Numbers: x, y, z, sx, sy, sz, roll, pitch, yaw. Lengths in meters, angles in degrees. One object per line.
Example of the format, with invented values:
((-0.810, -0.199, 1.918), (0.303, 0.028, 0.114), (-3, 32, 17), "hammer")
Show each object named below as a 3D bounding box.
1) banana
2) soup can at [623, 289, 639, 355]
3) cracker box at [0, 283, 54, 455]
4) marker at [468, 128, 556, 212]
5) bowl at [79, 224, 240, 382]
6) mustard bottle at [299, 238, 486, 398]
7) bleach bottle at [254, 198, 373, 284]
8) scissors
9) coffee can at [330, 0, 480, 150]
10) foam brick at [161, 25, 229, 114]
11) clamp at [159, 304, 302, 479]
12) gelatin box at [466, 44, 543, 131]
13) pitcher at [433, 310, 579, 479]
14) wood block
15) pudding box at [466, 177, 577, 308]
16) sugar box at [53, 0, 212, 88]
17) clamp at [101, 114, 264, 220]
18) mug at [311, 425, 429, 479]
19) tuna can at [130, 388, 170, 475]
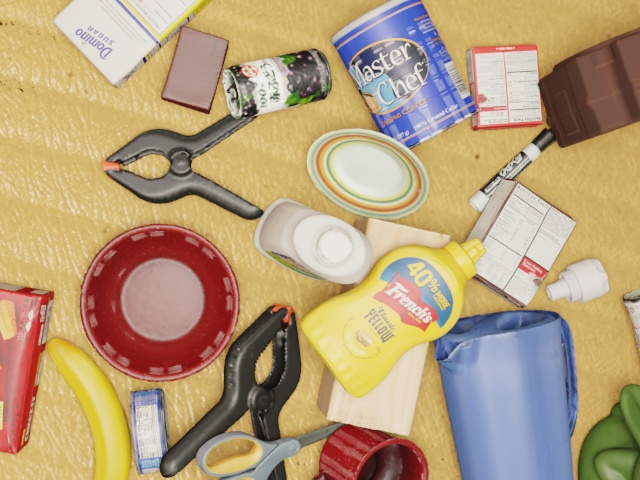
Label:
((-0.234, 0.195, 1.108), (0.069, 0.037, 0.198), (-9, 92, -16), "banana")
((0.372, 0.102, 1.147), (0.068, 0.068, 0.102), (-17, 92, -5), "soup can")
((-0.391, 0.116, 1.076), (0.213, 0.072, 0.164), (10, 90, -4), "cracker box")
((0.210, -0.078, 1.156), (0.121, 0.020, 0.020), (-43, 94, -3), "marker")
((-0.164, 0.064, 1.105), (0.162, 0.055, 0.162), (0, 91, -5), "bowl")
((0.081, 0.061, 1.034), (0.191, 0.058, 0.096), (-36, 92, -5), "mustard bottle")
((-0.007, 0.001, 1.020), (0.102, 0.251, 0.068), (28, 88, -5), "bleach bottle")
((-0.040, 0.232, 1.097), (0.201, 0.016, 0.096), (4, 100, -37), "scissors")
((0.088, -0.170, 1.102), (0.102, 0.103, 0.140), (-29, 93, -4), "coffee can")
((-0.129, -0.175, 1.108), (0.053, 0.051, 0.078), (17, 89, -6), "foam brick")
((-0.064, 0.171, 1.108), (0.164, 0.036, 0.210), (35, 72, -38), "clamp")
((0.198, -0.164, 1.149), (0.073, 0.030, 0.089), (-5, 91, -7), "gelatin box")
((0.206, 0.195, 1.112), (0.149, 0.145, 0.243), (-8, 95, 7), "pitcher")
((0.065, 0.087, 1.108), (0.090, 0.091, 0.206), (12, 89, -6), "wood block")
((0.208, 0.003, 1.138), (0.090, 0.039, 0.113), (32, 86, -18), "pudding box")
((-0.180, -0.251, 1.106), (0.176, 0.048, 0.093), (-43, 94, 0), "sugar box")
((-0.137, -0.069, 1.112), (0.171, 0.039, 0.120), (-11, 76, -4), "clamp")
((0.041, 0.242, 1.096), (0.117, 0.082, 0.093), (-21, 108, -25), "mug")
((-0.173, 0.195, 1.090), (0.033, 0.086, 0.086), (-6, 91, -7), "tuna can")
